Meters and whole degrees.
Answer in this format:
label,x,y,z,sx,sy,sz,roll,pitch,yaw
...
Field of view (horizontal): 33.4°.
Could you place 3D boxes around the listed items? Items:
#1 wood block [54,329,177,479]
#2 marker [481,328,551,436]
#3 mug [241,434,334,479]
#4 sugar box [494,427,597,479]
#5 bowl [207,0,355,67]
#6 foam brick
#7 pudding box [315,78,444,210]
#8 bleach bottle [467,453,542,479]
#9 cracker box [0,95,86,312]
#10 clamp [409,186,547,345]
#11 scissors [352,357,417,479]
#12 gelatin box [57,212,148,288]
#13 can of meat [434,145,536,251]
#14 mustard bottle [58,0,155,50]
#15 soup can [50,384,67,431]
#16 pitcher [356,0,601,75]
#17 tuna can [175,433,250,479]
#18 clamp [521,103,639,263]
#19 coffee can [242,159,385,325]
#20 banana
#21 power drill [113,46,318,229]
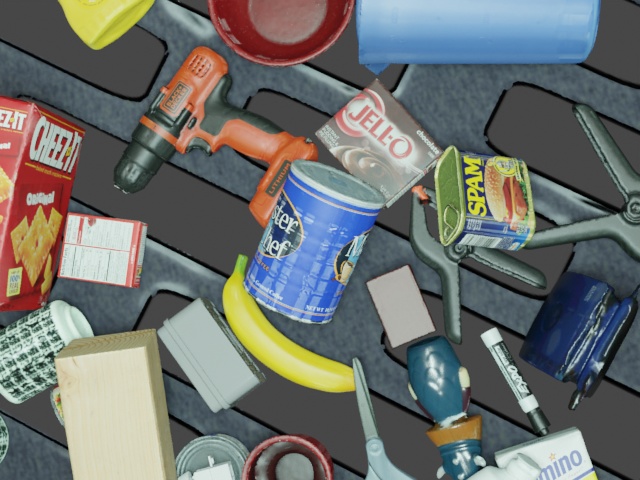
label,x,y,z,sx,sy,sz,roll,pitch,yaw
wood block,-0.200,0.204,1.075,0.091,0.090,0.206,-8,97,-1
marker,0.206,0.148,1.114,0.020,0.020,0.121,-29,76,4
mug,-0.019,0.252,1.110,0.117,0.081,0.093,28,90,8
sugar box,0.251,0.290,1.093,0.093,0.048,0.176,-20,85,6
bowl,-0.039,-0.262,1.160,0.162,0.055,0.162,0,86,7
foam brick,0.085,0.070,1.124,0.051,0.053,0.078,-22,83,5
pudding box,0.064,-0.102,1.145,0.090,0.039,0.113,-42,82,3
bleach bottle,0.149,0.328,1.072,0.102,0.068,0.251,34,100,10
cracker box,-0.321,-0.033,1.125,0.072,0.164,0.214,12,88,6
clamp,0.158,0.012,1.127,0.120,0.039,0.171,-23,81,-8
scissors,0.077,0.226,1.124,0.096,0.016,0.202,3,93,2
gelatin box,-0.240,0.011,1.180,0.089,0.030,0.073,7,87,10
can of meat,0.169,-0.041,1.097,0.083,0.058,0.102,7,61,-15
mustard bottle,-0.278,-0.312,1.192,0.096,0.058,0.192,-41,82,2
soup can,-0.229,0.163,1.149,0.102,0.068,0.068,-31,83,3
pitcher,0.159,-0.251,1.095,0.243,0.149,0.145,3,81,4
tuna can,-0.113,0.252,1.146,0.086,0.033,0.086,0,86,7
clamp,0.324,-0.042,1.110,0.210,0.036,0.164,17,91,8
coffee can,-0.007,0.001,1.098,0.103,0.102,0.140,26,106,8
banana,-0.042,0.105,1.145,0.069,0.037,0.198,-45,83,2
power drill,-0.111,-0.092,1.157,0.188,0.057,0.184,34,91,8
